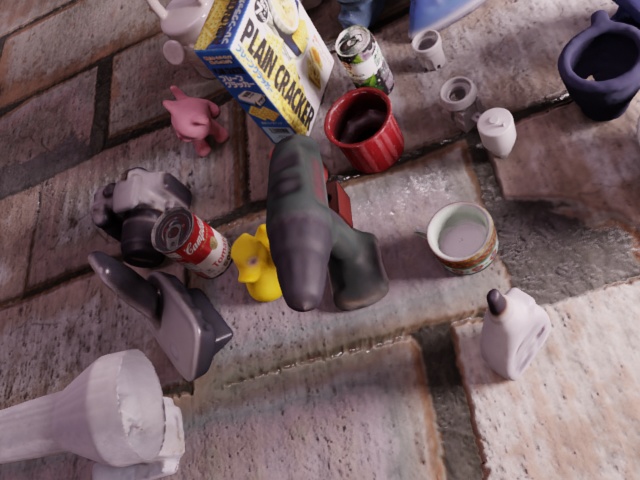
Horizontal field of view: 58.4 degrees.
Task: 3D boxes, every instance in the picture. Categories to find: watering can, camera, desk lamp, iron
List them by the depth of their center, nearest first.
[{"bbox_3d":[-0.246,0.219,0.657,0.203,0.214,0.118,-23,57,15],"label":"desk lamp"},{"bbox_3d":[0.198,-0.415,0.798,0.258,0.142,0.118,-46,55,-1],"label":"iron"},{"bbox_3d":[-0.281,-0.030,0.869,0.143,0.101,0.137,-15,60,20],"label":"camera"},{"bbox_3d":[-0.212,-0.361,0.944,0.101,0.195,0.172,-25,57,13],"label":"watering can"}]

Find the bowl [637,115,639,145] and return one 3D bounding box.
[{"bbox_3d":[0.410,-0.098,0.573,0.167,0.075,0.167,-11,61,21],"label":"bowl"}]

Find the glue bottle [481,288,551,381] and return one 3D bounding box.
[{"bbox_3d":[0.178,0.080,0.539,0.037,0.174,0.078,35,84,35],"label":"glue bottle"}]

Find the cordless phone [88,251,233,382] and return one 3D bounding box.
[{"bbox_3d":[-0.210,0.091,0.720,0.094,0.186,0.147,-49,55,-3],"label":"cordless phone"}]

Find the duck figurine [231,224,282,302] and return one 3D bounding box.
[{"bbox_3d":[-0.082,0.020,0.753,0.077,0.086,0.104,-5,63,24],"label":"duck figurine"}]

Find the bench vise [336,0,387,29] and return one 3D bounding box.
[{"bbox_3d":[0.063,-0.446,0.833,0.121,0.220,0.207,13,72,31],"label":"bench vise"}]

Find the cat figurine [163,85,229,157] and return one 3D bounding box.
[{"bbox_3d":[-0.203,-0.196,0.903,0.067,0.118,0.127,-34,55,7],"label":"cat figurine"}]

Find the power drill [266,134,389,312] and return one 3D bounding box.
[{"bbox_3d":[0.006,0.002,0.643,0.075,0.209,0.229,-22,58,16],"label":"power drill"}]

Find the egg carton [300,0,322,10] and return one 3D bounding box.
[{"bbox_3d":[-0.035,-0.438,0.971,0.150,0.070,0.107,-46,55,-1],"label":"egg carton"}]

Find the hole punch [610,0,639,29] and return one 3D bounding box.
[{"bbox_3d":[0.388,-0.269,0.660,0.101,0.091,0.108,-31,56,10],"label":"hole punch"}]

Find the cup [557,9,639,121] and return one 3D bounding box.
[{"bbox_3d":[0.321,-0.191,0.652,0.091,0.095,0.118,-5,63,24],"label":"cup"}]

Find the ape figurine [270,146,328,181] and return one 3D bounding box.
[{"bbox_3d":[-0.036,-0.102,0.788,0.075,0.092,0.078,15,73,32],"label":"ape figurine"}]
